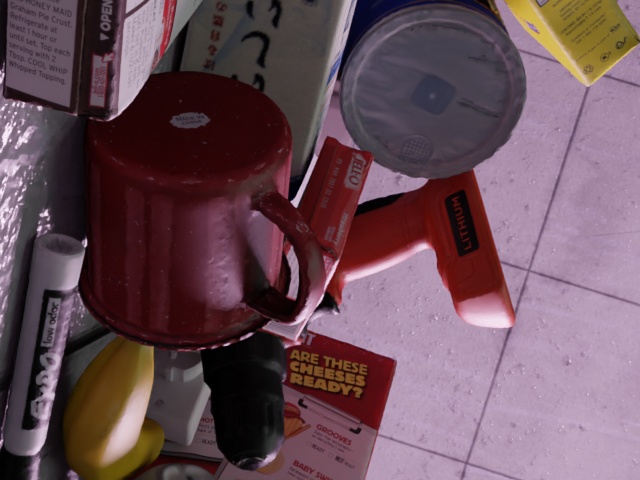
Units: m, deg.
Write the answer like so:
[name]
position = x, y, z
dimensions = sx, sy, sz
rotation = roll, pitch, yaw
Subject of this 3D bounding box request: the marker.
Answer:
[marker]
position = -0.113, 0.055, 0.422
dimensions = 0.020, 0.020, 0.121
rotation = -65, 173, -67

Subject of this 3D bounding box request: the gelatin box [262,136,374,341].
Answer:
[gelatin box]
position = -0.004, 0.001, 0.569
dimensions = 0.089, 0.030, 0.073
rotation = 116, -5, -52

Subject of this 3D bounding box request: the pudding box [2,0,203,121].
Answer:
[pudding box]
position = -0.059, -0.103, 0.335
dimensions = 0.113, 0.039, 0.090
rotation = -72, 177, -51

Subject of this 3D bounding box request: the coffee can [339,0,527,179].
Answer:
[coffee can]
position = 0.062, -0.114, 0.640
dimensions = 0.140, 0.102, 0.103
rotation = -89, -167, -59

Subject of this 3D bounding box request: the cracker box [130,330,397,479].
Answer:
[cracker box]
position = -0.051, 0.152, 0.732
dimensions = 0.213, 0.164, 0.072
rotation = -69, 177, -47

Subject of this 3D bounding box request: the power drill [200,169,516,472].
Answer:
[power drill]
position = 0.016, 0.035, 0.636
dimensions = 0.057, 0.188, 0.184
rotation = 63, 16, -56

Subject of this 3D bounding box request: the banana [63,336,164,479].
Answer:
[banana]
position = -0.101, 0.095, 0.547
dimensions = 0.069, 0.037, 0.198
rotation = -37, 166, -26

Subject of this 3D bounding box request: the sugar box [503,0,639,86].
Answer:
[sugar box]
position = 0.101, -0.170, 0.583
dimensions = 0.048, 0.176, 0.093
rotation = -42, -146, 11

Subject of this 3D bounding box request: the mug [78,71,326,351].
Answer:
[mug]
position = -0.046, -0.010, 0.433
dimensions = 0.093, 0.117, 0.081
rotation = -33, 145, -38
